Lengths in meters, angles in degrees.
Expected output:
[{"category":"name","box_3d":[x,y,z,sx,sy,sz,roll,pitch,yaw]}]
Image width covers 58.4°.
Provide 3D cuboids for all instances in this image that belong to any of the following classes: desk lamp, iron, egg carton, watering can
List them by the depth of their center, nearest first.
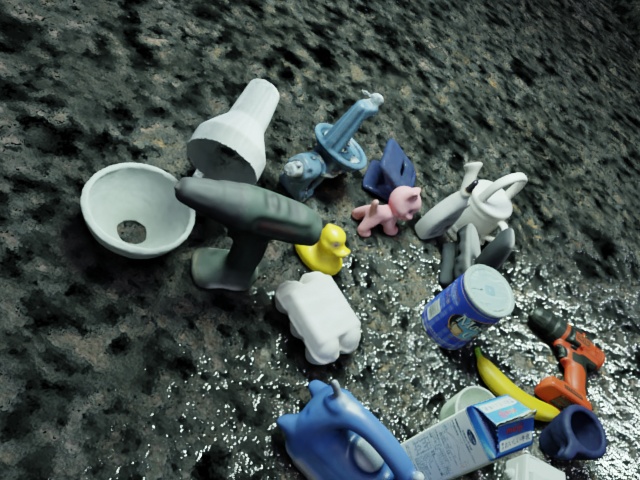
[{"category":"iron","box_3d":[0.071,0.300,0.788,0.258,0.141,0.119,43,47,5]},{"category":"egg carton","box_3d":[-0.003,0.125,0.924,0.107,0.069,0.150,-20,69,-38]},{"category":"desk lamp","box_3d":[-0.142,-0.153,0.951,0.118,0.213,0.203,28,48,-9]},{"category":"watering can","box_3d":[0.344,-0.082,1.189,0.101,0.193,0.172,-31,75,-41]}]

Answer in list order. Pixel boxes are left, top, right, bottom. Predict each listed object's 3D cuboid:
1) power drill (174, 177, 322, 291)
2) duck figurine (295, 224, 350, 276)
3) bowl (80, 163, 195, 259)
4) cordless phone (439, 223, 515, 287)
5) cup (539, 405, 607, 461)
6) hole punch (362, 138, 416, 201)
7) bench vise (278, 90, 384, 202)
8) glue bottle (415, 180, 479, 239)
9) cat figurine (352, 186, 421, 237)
[{"category":"power drill","box_3d":[-0.122,-0.006,0.857,0.230,0.208,0.075,6,54,-26]},{"category":"duck figurine","box_3d":[0.009,0.004,1.009,0.104,0.086,0.078,46,48,8]},{"category":"bowl","box_3d":[-0.281,-0.033,0.878,0.168,0.074,0.167,15,51,-19]},{"category":"cordless phone","box_3d":[0.319,0.017,1.108,0.094,0.185,0.147,22,49,-14]},{"category":"cup","box_3d":[0.420,0.349,0.983,0.118,0.095,0.091,-29,74,-41]},{"category":"hole punch","box_3d":[0.156,-0.143,1.197,0.101,0.091,0.109,29,48,-8]},{"category":"bench vise","box_3d":[0.032,-0.167,1.056,0.121,0.219,0.208,36,47,-1]},{"category":"glue bottle","box_3d":[0.262,-0.064,1.144,0.078,0.173,0.037,-10,63,-35]},{"category":"cat figurine","box_3d":[0.141,-0.065,1.113,0.128,0.117,0.067,-6,60,-32]}]
